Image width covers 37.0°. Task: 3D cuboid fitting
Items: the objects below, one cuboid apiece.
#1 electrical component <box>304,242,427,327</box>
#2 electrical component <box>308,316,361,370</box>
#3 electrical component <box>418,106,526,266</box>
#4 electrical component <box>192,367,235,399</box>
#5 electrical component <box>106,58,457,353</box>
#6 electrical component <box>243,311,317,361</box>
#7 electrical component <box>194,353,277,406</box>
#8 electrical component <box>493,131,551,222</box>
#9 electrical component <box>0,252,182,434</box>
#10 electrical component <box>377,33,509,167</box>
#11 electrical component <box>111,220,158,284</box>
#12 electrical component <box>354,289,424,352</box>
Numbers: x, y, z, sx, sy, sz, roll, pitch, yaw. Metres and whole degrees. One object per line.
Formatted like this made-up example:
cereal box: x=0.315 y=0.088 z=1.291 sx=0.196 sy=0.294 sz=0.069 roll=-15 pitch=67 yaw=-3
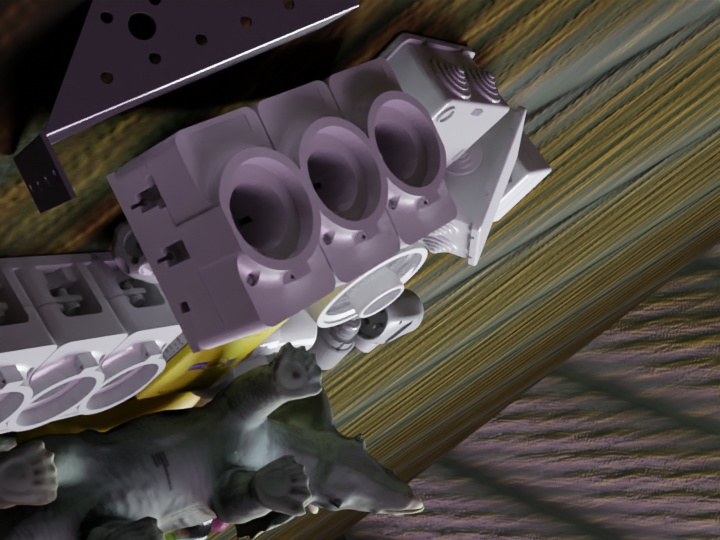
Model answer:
electrical component: x=0.000 y=0.000 z=0.800 sx=0.108 sy=0.060 sz=0.108 roll=-32 pitch=165 yaw=-10
electrical component: x=-0.022 y=0.058 z=0.973 sx=0.040 sy=0.040 sz=0.078 roll=-19 pitch=159 yaw=-45
electrical component: x=0.071 y=-0.061 z=0.717 sx=0.099 sy=0.048 sz=0.099 roll=75 pitch=35 yaw=-74
electrical component: x=-0.118 y=0.081 z=0.838 sx=0.040 sy=0.040 sz=0.078 roll=-32 pitch=165 yaw=-11
electrical component: x=-0.027 y=-0.036 z=0.507 sx=0.062 sy=0.089 sz=0.150 roll=-20 pitch=-173 yaw=44
electrical component: x=-0.071 y=0.048 z=0.838 sx=0.065 sy=0.044 sz=0.044 roll=-12 pitch=153 yaw=-45
electrical component: x=-0.091 y=0.110 z=0.908 sx=0.077 sy=0.079 sz=0.043 roll=-40 pitch=160 yaw=14
electrical component: x=0.115 y=-0.076 z=0.836 sx=0.077 sy=0.047 sz=0.065 roll=-15 pitch=156 yaw=-51
electrical component: x=-0.173 y=0.043 z=0.562 sx=0.089 sy=0.061 sz=0.150 roll=-41 pitch=164 yaw=25
electrical component: x=0.029 y=-0.085 z=0.620 sx=0.100 sy=0.048 sz=0.100 roll=-42 pitch=163 yaw=27
electrical component: x=-0.111 y=-0.009 z=0.586 sx=0.035 sy=0.035 sz=0.061 roll=-35 pitch=167 yaw=2
electrical component: x=0.012 y=0.052 z=1.022 sx=0.079 sy=0.043 sz=0.077 roll=-41 pitch=164 yaw=24
